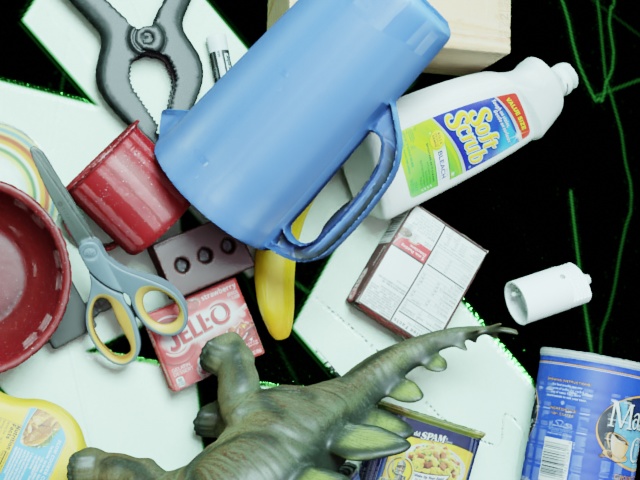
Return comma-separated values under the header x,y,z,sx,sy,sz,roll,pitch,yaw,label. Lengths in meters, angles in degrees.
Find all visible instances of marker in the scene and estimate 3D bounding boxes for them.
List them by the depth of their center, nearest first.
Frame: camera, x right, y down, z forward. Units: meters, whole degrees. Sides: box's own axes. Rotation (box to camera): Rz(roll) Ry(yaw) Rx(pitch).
x,y,z,sx,sy,sz,roll,pitch,yaw,label
-0.082,-0.126,0.969,0.020,0.020,0.121,-12,89,-16,marker

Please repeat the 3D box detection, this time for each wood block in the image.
x,y,z,sx,sy,sz,roll,pitch,yaw,label
0.061,-0.210,0.977,0.205,0.091,0.090,2,85,-15,wood block

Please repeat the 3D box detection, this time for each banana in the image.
x,y,z,sx,sy,sz,roll,pitch,yaw,label
-0.021,-0.010,0.968,0.069,0.037,0.198,26,80,-12,banana

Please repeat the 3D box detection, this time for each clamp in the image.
x,y,z,sx,sy,sz,roll,pitch,yaw,label
-0.147,-0.183,0.945,0.164,0.036,0.210,-18,93,-15,clamp

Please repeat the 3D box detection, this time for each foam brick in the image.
x,y,z,sx,sy,sz,roll,pitch,yaw,label
-0.105,0.015,0.935,0.078,0.051,0.053,-24,93,-16,foam brick

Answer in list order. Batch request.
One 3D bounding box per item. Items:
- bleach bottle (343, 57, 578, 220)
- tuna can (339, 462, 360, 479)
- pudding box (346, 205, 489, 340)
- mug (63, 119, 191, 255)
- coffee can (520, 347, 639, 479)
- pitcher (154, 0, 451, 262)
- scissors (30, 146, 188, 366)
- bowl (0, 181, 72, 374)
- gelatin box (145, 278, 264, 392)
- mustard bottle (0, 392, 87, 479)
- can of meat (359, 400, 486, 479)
x,y,z,sx,sy,sz,roll,pitch,yaw,label
0.138,-0.114,0.993,0.250,0.068,0.102,-28,118,-22,bleach bottle
-0.004,0.225,0.931,0.086,0.086,0.034,-17,92,-16,tuna can
0.091,0.034,0.995,0.090,0.039,0.113,34,80,-12,pudding box
-0.168,-0.034,0.909,0.117,0.093,0.081,-40,104,16,mug
0.246,0.178,0.994,0.102,0.103,0.140,12,83,-14,coffee can
-0.004,-0.110,0.871,0.149,0.145,0.243,35,107,-32,pitcher
-0.167,0.012,0.878,0.096,0.016,0.202,-8,113,1,scissors
-0.283,0.029,0.861,0.162,0.055,0.162,0,90,-14,bowl
-0.104,0.083,0.942,0.089,0.030,0.073,-22,92,-16,gelatin box
-0.254,0.173,0.879,0.191,0.058,0.096,26,80,-12,mustard bottle
0.090,0.201,0.974,0.102,0.057,0.084,19,83,-13,can of meat
